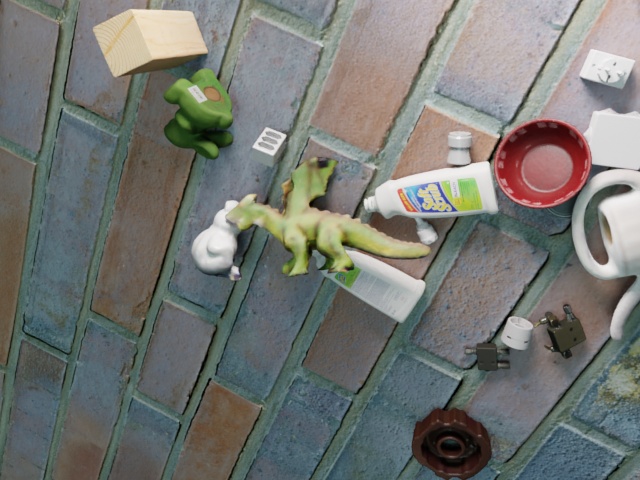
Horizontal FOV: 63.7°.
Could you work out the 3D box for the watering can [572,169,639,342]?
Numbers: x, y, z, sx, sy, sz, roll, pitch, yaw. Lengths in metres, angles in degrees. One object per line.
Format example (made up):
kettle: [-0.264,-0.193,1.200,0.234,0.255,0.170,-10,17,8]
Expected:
watering can: [0.586,0.021,0.923,0.223,0.106,0.343,-17,110,20]

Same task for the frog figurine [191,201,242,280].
frog figurine: [-0.220,-0.005,1.127,0.123,0.140,0.156,3,115,-7]

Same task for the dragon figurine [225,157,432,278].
dragon figurine: [0.003,-0.052,1.040,0.409,0.122,0.244,-9,84,15]
